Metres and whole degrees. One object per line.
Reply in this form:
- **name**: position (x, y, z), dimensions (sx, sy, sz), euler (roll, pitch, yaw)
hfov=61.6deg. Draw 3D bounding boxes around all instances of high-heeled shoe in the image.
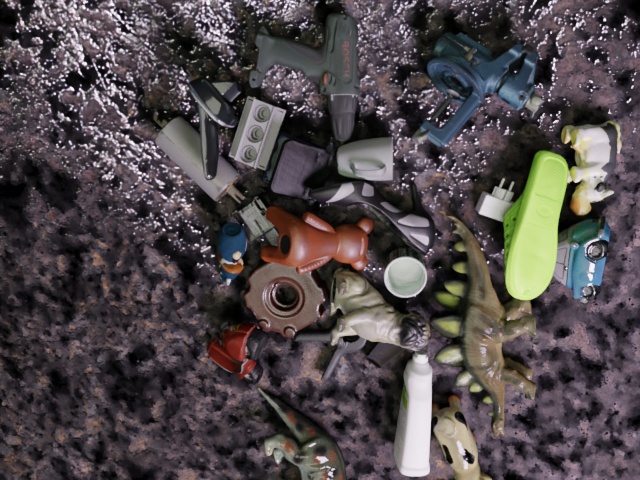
- **high-heeled shoe**: position (0.102, -0.038, 1.038), dimensions (0.249, 0.086, 0.145), euler (-3, 85, -9)

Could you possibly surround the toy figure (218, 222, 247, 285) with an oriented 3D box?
- **toy figure**: position (-0.181, 0.032, 1.102), dimensions (0.058, 0.064, 0.154), euler (6, 137, -5)

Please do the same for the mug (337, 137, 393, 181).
- **mug**: position (0.085, -0.146, 1.020), dimensions (0.107, 0.110, 0.080), euler (-1, 128, 11)

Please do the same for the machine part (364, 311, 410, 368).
- **machine part**: position (0.156, 0.217, 1.127), dimensions (0.139, 0.039, 0.084), euler (-42, 99, 12)

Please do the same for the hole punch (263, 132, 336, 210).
- **hole punch**: position (-0.045, -0.143, 1.057), dimensions (0.116, 0.092, 0.142), euler (14, 103, -26)

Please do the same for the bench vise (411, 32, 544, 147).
- **bench vise**: position (0.264, -0.251, 0.954), dimensions (0.224, 0.129, 0.240), euler (40, 87, 5)

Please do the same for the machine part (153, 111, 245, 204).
- **machine part**: position (-0.243, -0.161, 1.073), dimensions (0.243, 0.079, 0.079), euler (43, 104, -4)

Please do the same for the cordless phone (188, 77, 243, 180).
- **cordless phone**: position (-0.196, -0.208, 1.019), dimensions (0.089, 0.147, 0.184), euler (2, 101, -1)

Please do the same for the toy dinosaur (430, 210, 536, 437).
- **toy dinosaur**: position (0.320, 0.168, 1.063), dimensions (0.199, 0.105, 0.470), euler (-4, 98, 12)

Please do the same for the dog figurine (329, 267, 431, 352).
- **dog figurine**: position (0.120, 0.136, 1.082), dimensions (0.191, 0.121, 0.172), euler (3, 70, -9)

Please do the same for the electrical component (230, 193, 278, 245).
- **electrical component**: position (-0.119, -0.028, 1.103), dimensions (0.075, 0.048, 0.119), euler (-29, 96, 13)

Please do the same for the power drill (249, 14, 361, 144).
- **power drill**: position (-0.026, -0.309, 1.010), dimensions (0.207, 0.086, 0.231), euler (10, 102, 9)

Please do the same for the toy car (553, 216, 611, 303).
- **toy car**: position (0.486, 0.031, 1.017), dimensions (0.103, 0.109, 0.161), euler (13, 117, 27)

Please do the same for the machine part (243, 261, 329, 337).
- **machine part**: position (-0.072, 0.113, 1.124), dimensions (0.179, 0.056, 0.179), euler (1, 102, 7)

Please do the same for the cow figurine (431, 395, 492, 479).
- **cow figurine**: position (0.293, 0.439, 1.114), dimensions (0.085, 0.127, 0.194), euler (-21, 97, 15)

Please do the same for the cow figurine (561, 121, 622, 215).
- **cow figurine**: position (0.504, -0.131, 0.990), dimensions (0.098, 0.068, 0.167), euler (-7, 103, 3)

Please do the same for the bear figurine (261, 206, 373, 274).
- **bear figurine**: position (0.000, -0.002, 1.059), dimensions (0.196, 0.132, 0.120), euler (-4, 107, -38)

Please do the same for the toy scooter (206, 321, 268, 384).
- **toy scooter**: position (-0.183, 0.228, 1.142), dimensions (0.135, 0.075, 0.183), euler (24, 136, 14)

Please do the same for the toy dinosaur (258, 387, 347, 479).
- **toy dinosaur**: position (-0.006, 0.502, 1.178), dimensions (0.192, 0.131, 0.404), euler (-14, 97, -2)
